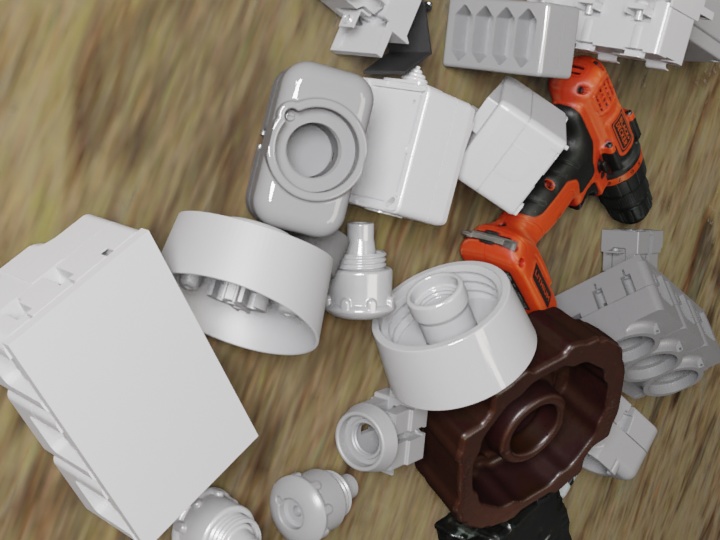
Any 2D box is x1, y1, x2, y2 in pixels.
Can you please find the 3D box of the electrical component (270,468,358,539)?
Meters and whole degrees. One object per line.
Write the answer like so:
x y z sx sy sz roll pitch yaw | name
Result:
-0.026 0.154 0.722 0.062 0.048 0.048 -13 112 -52 | electrical component

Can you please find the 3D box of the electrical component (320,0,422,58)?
0.004 -0.173 0.652 0.064 0.042 0.081 28 81 -44 | electrical component

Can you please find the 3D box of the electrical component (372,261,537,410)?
0.060 0.037 0.732 0.108 0.108 0.060 -43 124 -30 | electrical component

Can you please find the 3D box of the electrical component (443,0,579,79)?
0.114 -0.159 0.742 0.076 0.083 0.047 -7 107 -46 | electrical component

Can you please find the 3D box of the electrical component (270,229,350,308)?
-0.033 0.001 0.668 0.044 0.044 0.065 40 68 -46 | electrical component

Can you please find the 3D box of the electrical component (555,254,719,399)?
0.242 0.057 0.929 0.150 0.089 0.061 30 39 -47 | electrical component

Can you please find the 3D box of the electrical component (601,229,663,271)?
0.241 -0.008 0.954 0.066 0.048 0.055 -4 98 -46 | electrical component

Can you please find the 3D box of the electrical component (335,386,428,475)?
0.016 0.113 0.752 0.055 0.048 0.066 -11 110 -53 | electrical component

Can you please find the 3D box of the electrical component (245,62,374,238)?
-0.029 -0.069 0.621 0.054 0.059 0.095 14 93 -13 | electrical component

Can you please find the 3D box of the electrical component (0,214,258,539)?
-0.130 0.057 0.566 0.089 0.062 0.150 -44 131 -29 | electrical component

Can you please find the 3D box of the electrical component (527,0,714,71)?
0.178 -0.185 0.773 0.079 0.121 0.063 7 100 -48 | electrical component

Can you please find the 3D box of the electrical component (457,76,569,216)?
0.101 -0.091 0.742 0.061 0.061 0.096 -54 -175 24 | electrical component

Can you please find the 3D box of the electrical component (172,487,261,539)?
-0.080 0.163 0.652 0.048 0.062 0.048 -17 114 -43 | electrical component

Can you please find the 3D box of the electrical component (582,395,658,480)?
0.208 0.141 0.945 0.095 0.054 0.059 41 71 -26 | electrical component

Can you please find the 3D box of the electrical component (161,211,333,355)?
-0.065 0.007 0.596 0.099 0.099 0.064 26 77 -48 | electrical component

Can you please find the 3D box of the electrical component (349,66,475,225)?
0.031 -0.082 0.693 0.061 0.062 0.096 12 93 -48 | electrical component

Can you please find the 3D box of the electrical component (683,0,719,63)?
0.248 -0.211 0.873 0.113 0.078 0.057 11 91 -48 | electrical component

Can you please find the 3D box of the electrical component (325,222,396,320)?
0.000 0.000 0.701 0.048 0.048 0.062 -7 101 -46 | electrical component
